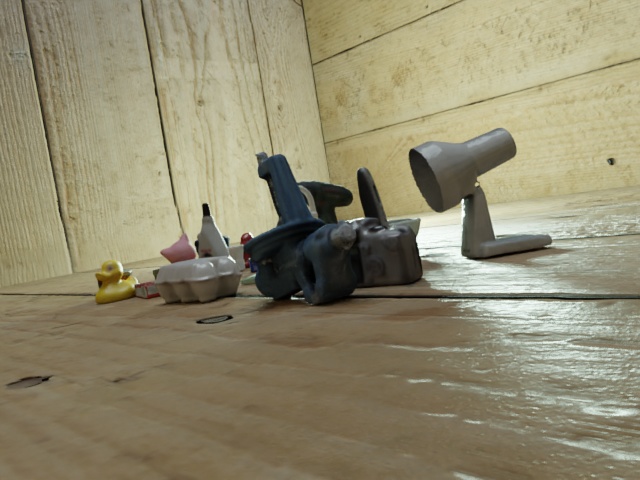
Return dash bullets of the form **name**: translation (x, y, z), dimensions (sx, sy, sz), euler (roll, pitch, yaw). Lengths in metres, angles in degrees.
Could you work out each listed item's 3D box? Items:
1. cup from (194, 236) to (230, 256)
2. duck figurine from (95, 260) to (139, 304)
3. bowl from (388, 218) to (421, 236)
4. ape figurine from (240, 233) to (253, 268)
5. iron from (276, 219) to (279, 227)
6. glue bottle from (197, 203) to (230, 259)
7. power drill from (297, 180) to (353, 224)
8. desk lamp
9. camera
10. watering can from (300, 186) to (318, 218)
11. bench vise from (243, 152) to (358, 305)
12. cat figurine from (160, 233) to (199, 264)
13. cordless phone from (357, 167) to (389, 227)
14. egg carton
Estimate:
- **cup**: translation (-0.275, 0.041, 1.467), dimensions (0.091, 0.095, 0.118), euler (-8, 3, 13)
- **duck figurine**: translation (-0.436, 0.085, 1.223), dimensions (0.077, 0.086, 0.105), euler (-7, 4, 29)
- **bowl**: translation (0.137, 0.000, 1.218), dimensions (0.167, 0.075, 0.167), euler (-9, 3, 1)
- **ape figurine**: translation (-0.190, 0.027, 1.511), dimensions (0.077, 0.092, 0.076), euler (-8, 4, 24)
- **iron**: translation (-0.094, -0.021, 1.651), dimensions (0.118, 0.141, 0.258), euler (-9, 3, -1)
- **glue bottle**: translation (-0.222, 0.009, 1.175), dimensions (0.077, 0.173, 0.037), euler (-7, 4, 37)
- **power drill**: translation (0.003, -0.069, 1.622), dimensions (0.230, 0.208, 0.075), euler (-12, 4, -39)
- **desk lamp**: translation (0.266, -0.078, 0.980), dimensions (0.203, 0.213, 0.118), euler (-9, 3, -7)
- **camera**: translation (0.094, 0.012, 0.886), dimensions (0.142, 0.101, 0.137), euler (-7, 4, 34)
- **watering can**: translation (-0.048, -0.046, 1.476), dimensions (0.101, 0.194, 0.172), euler (-11, 4, -34)
- **bench vise**: translation (-0.024, -0.025, 0.805), dimensions (0.206, 0.220, 0.122), euler (-7, 4, 33)
- **cat figurine**: translation (-0.288, 0.041, 1.291), dimensions (0.127, 0.118, 0.067), euler (-9, 3, 6)
- **cordless phone**: translation (0.108, -0.042, 1.050), dimensions (0.094, 0.185, 0.148), euler (-8, 3, 10)
- **egg carton**: translation (-0.214, 0.070, 1.011), dimensions (0.149, 0.069, 0.107), euler (-7, 4, 38)
